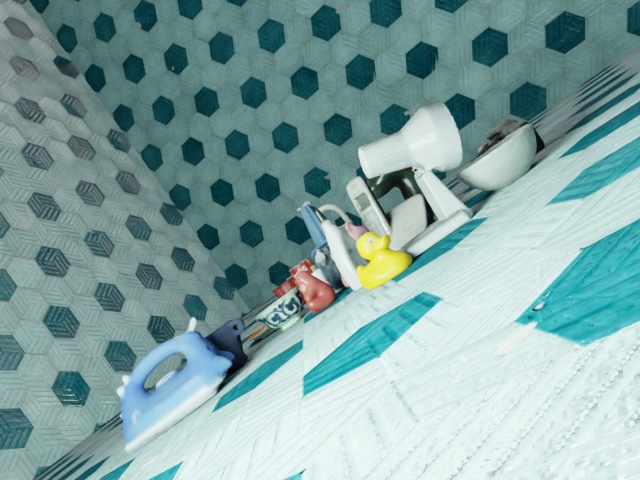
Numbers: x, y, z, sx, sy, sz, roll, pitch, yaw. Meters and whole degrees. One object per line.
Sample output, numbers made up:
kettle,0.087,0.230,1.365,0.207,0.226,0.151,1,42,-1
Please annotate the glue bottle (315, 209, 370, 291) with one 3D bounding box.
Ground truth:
glue bottle,0.043,0.011,1.108,0.037,0.173,0.078,-35,1,38

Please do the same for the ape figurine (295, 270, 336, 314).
ape figurine,-0.017,0.104,1.192,0.076,0.092,0.078,-35,0,27

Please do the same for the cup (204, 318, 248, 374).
cup,-0.183,0.221,1.187,0.117,0.095,0.092,-35,0,22

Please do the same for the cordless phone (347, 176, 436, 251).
cordless phone,0.139,-0.064,1.164,0.147,0.185,0.094,-35,0,36

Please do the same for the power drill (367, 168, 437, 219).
power drill,0.228,-0.142,1.333,0.229,0.208,0.076,-35,0,22

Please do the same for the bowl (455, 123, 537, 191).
bowl,0.344,-0.142,1.080,0.167,0.075,0.167,-35,0,0

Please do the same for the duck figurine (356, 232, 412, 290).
duck figurine,0.094,0.029,0.972,0.104,0.086,0.078,-35,0,42

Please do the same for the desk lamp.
desk lamp,0.179,-0.110,1.014,0.203,0.213,0.118,-35,0,-2

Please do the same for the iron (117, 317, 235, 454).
iron,-0.292,0.270,1.081,0.258,0.141,0.118,-35,0,-7

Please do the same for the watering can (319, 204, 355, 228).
watering can,0.059,-0.012,1.576,0.101,0.194,0.173,-35,0,-10

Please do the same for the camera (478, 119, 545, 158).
camera,0.404,-0.201,1.299,0.137,0.101,0.143,-35,0,-27

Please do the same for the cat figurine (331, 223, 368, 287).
cat figurine,0.077,0.022,1.239,0.128,0.118,0.067,-36,0,-29

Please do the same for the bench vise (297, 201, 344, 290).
bench vise,0.022,-0.002,1.363,0.121,0.219,0.207,-35,0,0

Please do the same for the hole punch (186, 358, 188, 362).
hole punch,-0.239,0.263,1.271,0.109,0.091,0.101,-35,0,-22
